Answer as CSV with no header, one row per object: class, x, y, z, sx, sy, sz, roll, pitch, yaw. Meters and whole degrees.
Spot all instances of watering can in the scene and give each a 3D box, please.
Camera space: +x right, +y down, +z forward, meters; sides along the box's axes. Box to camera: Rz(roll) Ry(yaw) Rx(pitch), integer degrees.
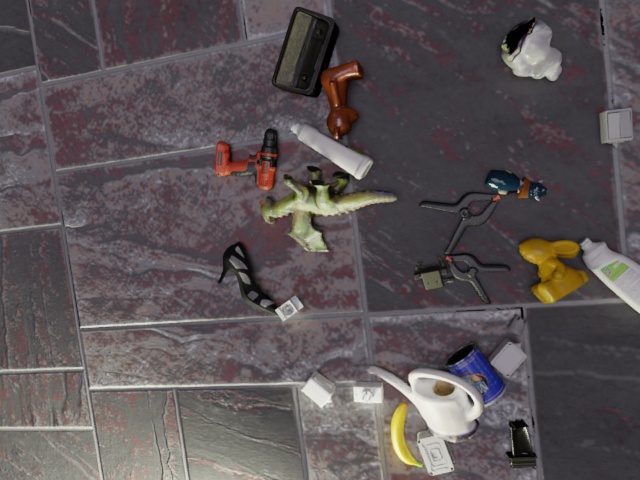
watering can,0.306,0.446,1.450,0.346,0.106,0.221,-4,117,44

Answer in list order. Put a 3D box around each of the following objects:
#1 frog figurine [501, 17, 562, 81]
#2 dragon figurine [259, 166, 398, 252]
frog figurine,0.554,-0.483,1.324,0.158,0.124,0.137,21,94,-25
dragon figurine,0.005,-0.076,1.505,0.411,0.124,0.238,17,117,14
